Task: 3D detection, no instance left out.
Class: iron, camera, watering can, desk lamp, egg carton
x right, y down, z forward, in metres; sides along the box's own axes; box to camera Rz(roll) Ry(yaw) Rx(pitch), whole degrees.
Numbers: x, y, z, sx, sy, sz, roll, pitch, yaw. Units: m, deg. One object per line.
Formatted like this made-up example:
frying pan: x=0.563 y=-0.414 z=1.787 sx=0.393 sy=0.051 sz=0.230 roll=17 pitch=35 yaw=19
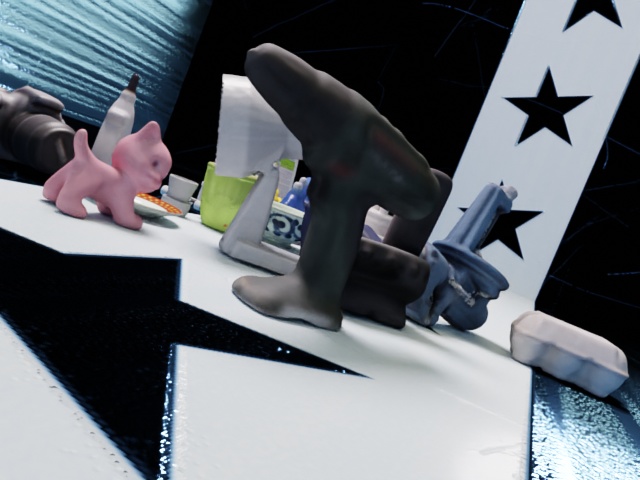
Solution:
iron: x=-0.036 y=-0.069 z=1.171 sx=0.118 sy=0.141 sz=0.259 roll=23 pitch=5 yaw=13
camera: x=-0.375 y=-0.143 z=0.731 sx=0.136 sy=0.101 sz=0.144 roll=25 pitch=6 yaw=34
watering can: x=0.125 y=-0.040 z=1.244 sx=0.173 sy=0.194 sz=0.100 roll=19 pitch=5 yaw=-30
desk lamp: x=-0.058 y=-0.077 z=0.713 sx=0.203 sy=0.213 sz=0.117 roll=20 pitch=5 yaw=-14
egg carton: x=0.330 y=0.149 z=0.771 sx=0.150 sy=0.069 sz=0.107 roll=23 pitch=5 yaw=14

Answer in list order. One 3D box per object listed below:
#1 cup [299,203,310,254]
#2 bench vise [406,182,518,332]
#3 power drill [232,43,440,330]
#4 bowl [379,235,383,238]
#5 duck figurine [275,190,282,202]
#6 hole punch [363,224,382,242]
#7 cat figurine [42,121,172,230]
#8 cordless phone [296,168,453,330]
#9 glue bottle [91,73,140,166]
cup: x=0.008 y=0.003 z=0.832 sx=0.091 sy=0.095 sz=0.118 roll=21 pitch=5 yaw=-2
bench vise: x=0.199 y=0.016 z=0.774 sx=0.121 sy=0.220 sz=0.208 roll=24 pitch=5 yaw=30
power drill: x=0.002 y=-0.033 z=0.516 sx=0.230 sy=0.208 sz=0.075 roll=18 pitch=6 yaw=-36
bowl: x=0.074 y=0.017 z=1.097 sx=0.167 sy=0.075 sz=0.167 roll=21 pitch=5 yaw=-2
duck figurine: x=-0.122 y=-0.079 z=1.245 sx=0.077 sy=0.086 sz=0.105 roll=25 pitch=5 yaw=33
hole punch: x=0.093 y=0.032 z=0.907 sx=0.101 sy=0.091 sz=0.109 roll=23 pitch=5 yaw=14
cat figurine: x=-0.214 y=-0.079 z=0.616 sx=0.067 sy=0.118 sz=0.128 roll=25 pitch=6 yaw=36
cordless phone: x=0.069 y=-0.006 z=0.654 sx=0.148 sy=0.185 sz=0.093 roll=19 pitch=5 yaw=-33
glue bottle: x=-0.296 y=-0.159 z=0.830 sx=0.037 sy=0.173 sz=0.078 roll=21 pitch=5 yaw=-11
